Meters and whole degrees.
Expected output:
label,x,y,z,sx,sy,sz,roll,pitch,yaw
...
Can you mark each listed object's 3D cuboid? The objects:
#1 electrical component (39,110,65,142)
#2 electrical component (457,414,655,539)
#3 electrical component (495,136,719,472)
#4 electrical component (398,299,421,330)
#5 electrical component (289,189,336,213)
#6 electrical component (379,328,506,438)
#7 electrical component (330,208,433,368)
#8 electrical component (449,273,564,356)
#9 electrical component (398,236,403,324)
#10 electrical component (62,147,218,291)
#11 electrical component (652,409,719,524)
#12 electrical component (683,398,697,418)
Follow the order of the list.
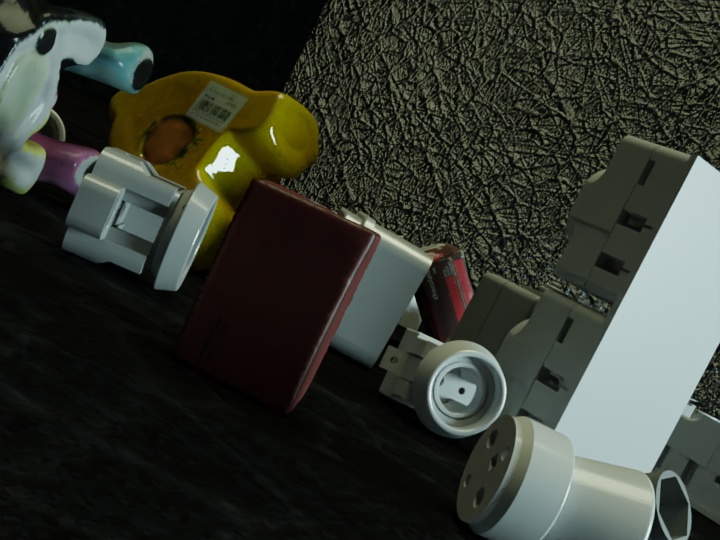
label,x,y,z,sx,sy,sz,roll,pitch,yaw
electrical component,-0.236,-0.098,0.781,0.044,0.044,0.065,26,-1,-15
electrical component,0.068,0.081,0.378,0.055,0.045,0.045,26,3,-9
electrical component,0.155,0.028,0.627,0.105,0.186,0.060,24,4,-42
electrical component,0.038,0.023,0.991,0.055,0.047,0.055,27,3,-2
electrical component,-0.061,-0.036,0.984,0.100,0.048,0.100,25,-9,-31
electrical component,0.044,0.057,0.543,0.066,0.048,0.055,26,-4,-16
electrical component,-0.003,0.007,0.666,0.057,0.078,0.113,29,3,-5
electrical component,0.097,0.046,0.677,0.062,0.096,0.061,24,4,-38
electrical component,0.000,0.000,0.794,0.062,0.061,0.096,7,5,-4
electrical component,-0.106,-0.024,0.528,0.057,0.058,0.078,24,4,-5
electrical component,0.297,0.163,0.742,0.105,0.060,0.186,24,4,-38
electrical component,0.215,0.113,0.849,0.079,0.063,0.121,30,4,41
